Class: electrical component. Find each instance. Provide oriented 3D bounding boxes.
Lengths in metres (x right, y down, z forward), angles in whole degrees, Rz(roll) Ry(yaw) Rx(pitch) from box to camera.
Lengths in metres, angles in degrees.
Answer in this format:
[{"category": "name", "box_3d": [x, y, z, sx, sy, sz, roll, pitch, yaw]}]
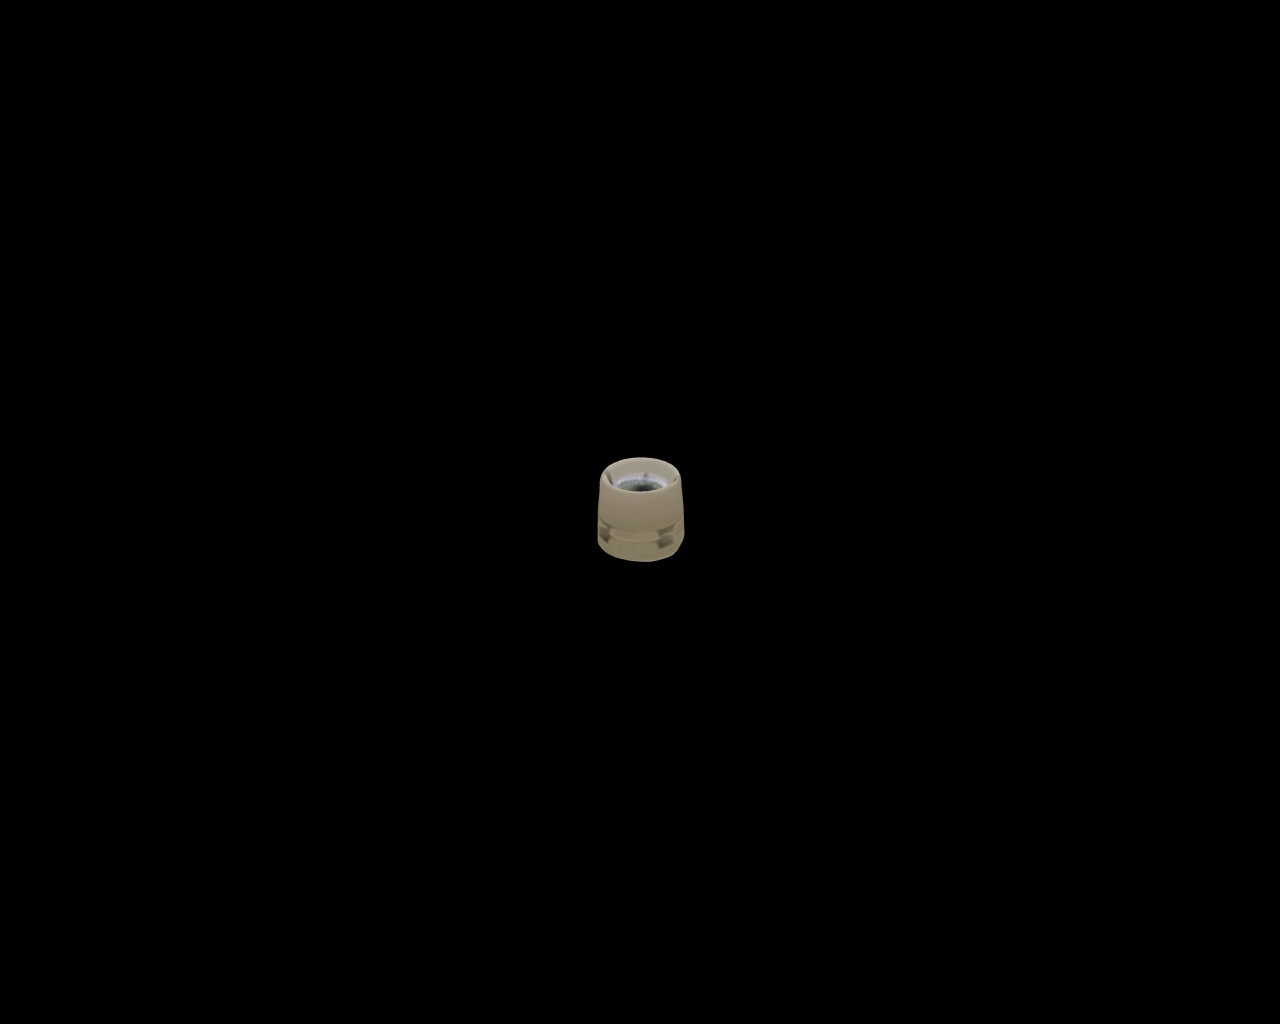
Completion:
[{"category": "electrical component", "box_3d": [0.001, -0.003, 0.650, 0.055, 0.047, 0.055, 0, 29, 0]}]
